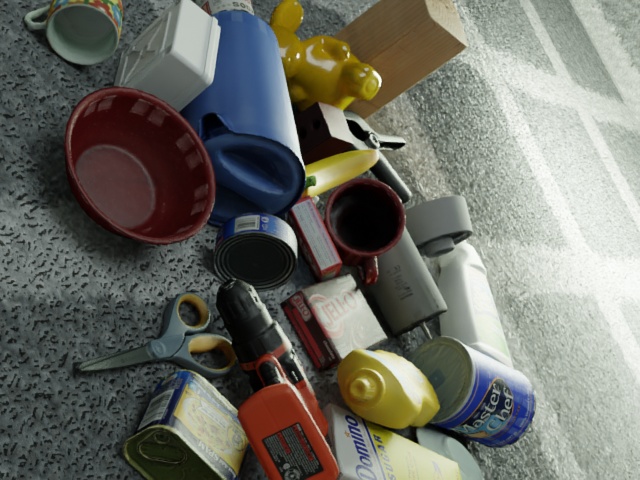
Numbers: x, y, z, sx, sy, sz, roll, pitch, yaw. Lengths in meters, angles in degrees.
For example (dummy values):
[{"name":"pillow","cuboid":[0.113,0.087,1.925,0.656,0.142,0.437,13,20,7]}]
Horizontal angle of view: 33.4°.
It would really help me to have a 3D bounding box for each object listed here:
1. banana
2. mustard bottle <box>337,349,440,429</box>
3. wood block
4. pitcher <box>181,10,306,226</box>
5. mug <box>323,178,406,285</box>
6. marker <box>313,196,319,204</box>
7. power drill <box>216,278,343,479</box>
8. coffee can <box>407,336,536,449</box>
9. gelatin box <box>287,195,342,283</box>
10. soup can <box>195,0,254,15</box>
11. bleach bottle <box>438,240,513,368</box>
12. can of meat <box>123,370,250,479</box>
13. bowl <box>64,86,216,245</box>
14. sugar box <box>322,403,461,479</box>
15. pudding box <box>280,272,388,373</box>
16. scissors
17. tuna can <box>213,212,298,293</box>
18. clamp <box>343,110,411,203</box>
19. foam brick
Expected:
[{"name":"banana","cuboid":[0.006,-0.074,1.266,0.197,0.070,0.037,-32,113,-61]},{"name":"mustard bottle","cuboid":[0.066,0.156,1.120,0.096,0.058,0.191,46,7,18]},{"name":"wood block","cuboid":[0.088,-0.257,1.466,0.090,0.206,0.090,28,41,-42]},{"name":"pitcher","cuboid":[-0.088,-0.133,1.173,0.144,0.149,0.243,13,43,-20]},{"name":"mug","cuboid":[0.048,-0.005,1.237,0.081,0.093,0.117,118,-39,-73]},{"name":"marker","cuboid":[-0.047,-0.087,1.286,0.121,0.020,0.020,47,30,-18]},{"name":"power drill","cuboid":[-0.040,0.134,0.957,0.184,0.057,0.187,61,3,-14]},{"name":"coffee can","cuboid":[0.178,0.184,1.277,0.140,0.103,0.103,28,40,-42]},{"name":"gelatin box","cuboid":[-0.008,0.001,1.211,0.089,0.030,0.073,64,-9,11]},{"name":"soup can","cuboid":[-0.122,-0.302,1.333,0.068,0.069,0.102,20,47,-48]},{"name":"bleach bottle","cuboid":[0.197,0.084,1.449,0.102,0.068,0.251,35,34,-34]},{"name":"can of meat","cuboid":[-0.107,0.171,0.902,0.102,0.058,0.084,48,28,-18]},{"name":"bowl","cuboid":[-0.178,-0.061,1.002,0.161,0.055,0.162,22,54,-34]},{"name":"sugar box","cuboid":[0.071,0.240,1.082,0.176,0.048,0.093,31,29,-27]},{"name":"pudding box","cuboid":[0.017,0.090,1.188,0.090,0.039,0.113,61,29,8]},{"name":"scissors","cuboid":[-0.149,0.084,0.964,0.201,0.016,0.096,16,47,-51]},{"name":"tuna can","cuboid":[-0.066,0.013,1.091,0.086,0.086,0.033,38,33,-31]},{"name":"clamp","cuboid":[0.067,-0.136,1.489,0.171,0.039,0.120,40,30,-28]},{"name":"foam brick","cuboid":[-0.008,-0.127,1.325,0.051,0.078,0.053,13,51,-54]}]
